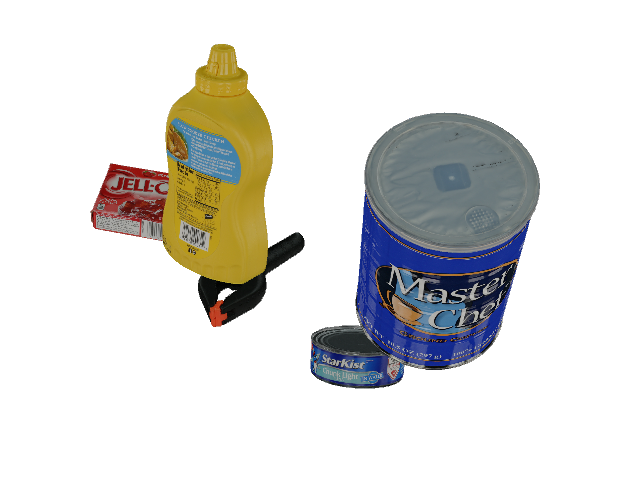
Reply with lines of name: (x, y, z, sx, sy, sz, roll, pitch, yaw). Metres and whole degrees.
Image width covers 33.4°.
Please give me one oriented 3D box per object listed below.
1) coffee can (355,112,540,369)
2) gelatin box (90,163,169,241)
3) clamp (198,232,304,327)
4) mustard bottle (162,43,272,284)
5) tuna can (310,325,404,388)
coffee can: (0.076, 0.003, 0.679, 0.103, 0.103, 0.140, 0, -36, -1)
gelatin box: (-0.179, -0.039, 1.080, 0.089, 0.073, 0.030, 10, -45, 0)
clamp: (-0.086, 0.036, 1.258, 0.120, 0.039, 0.171, -2, 40, 10)
mustard bottle: (-0.083, -0.065, 0.866, 0.096, 0.192, 0.058, 25, 34, 31)
tuna can: (0.033, 0.104, 0.957, 0.086, 0.034, 0.086, 3, 11, -1)
